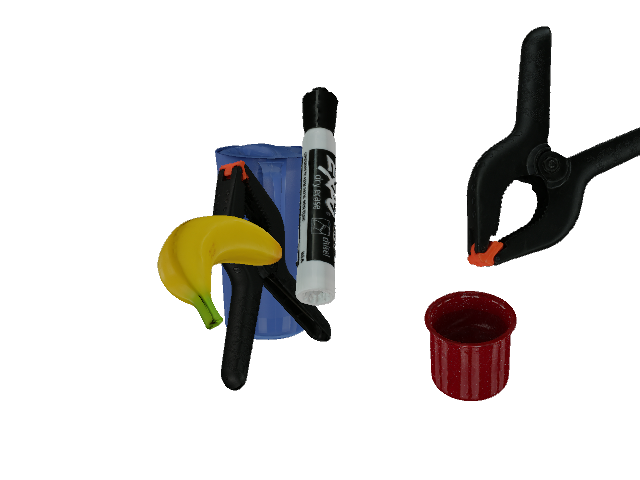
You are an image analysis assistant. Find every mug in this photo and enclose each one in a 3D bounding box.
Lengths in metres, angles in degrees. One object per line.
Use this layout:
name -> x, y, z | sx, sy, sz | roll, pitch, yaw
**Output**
mug -> 0.161, 0.106, 1.115 | 0.093, 0.081, 0.117 | 15, 38, 27

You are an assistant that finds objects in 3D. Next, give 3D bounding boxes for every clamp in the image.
clamp -> 0.164, -0.049, 0.733 | 0.120, 0.171, 0.039 | 26, -5, 2
clamp -> -0.055, 0.027, 1.040 | 0.036, 0.210, 0.164 | -10, 0, 34

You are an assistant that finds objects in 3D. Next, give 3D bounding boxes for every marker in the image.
marker -> -0.001, -0.026, 0.534 | 0.020, 0.121, 0.020 | 1, -29, 0

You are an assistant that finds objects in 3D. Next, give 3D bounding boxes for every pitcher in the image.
pitcher -> -0.068, 0.001, 1.357 | 0.145, 0.243, 0.148 | 10, 15, 37

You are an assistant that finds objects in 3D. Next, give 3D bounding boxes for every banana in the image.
banana -> -0.077, 0.013, 0.788 | 0.037, 0.069, 0.197 | -33, 5, 18
